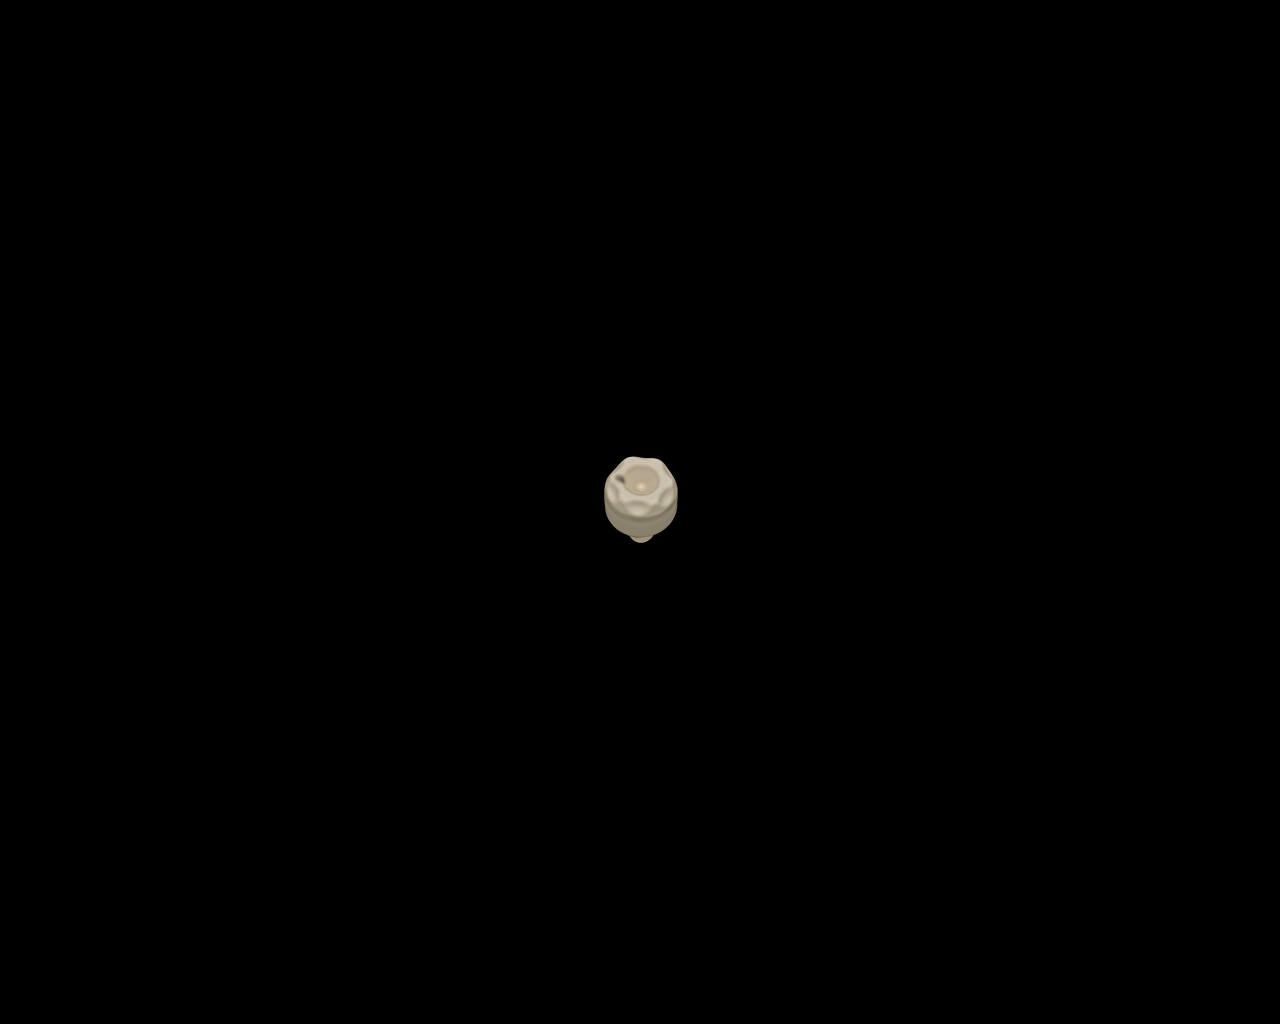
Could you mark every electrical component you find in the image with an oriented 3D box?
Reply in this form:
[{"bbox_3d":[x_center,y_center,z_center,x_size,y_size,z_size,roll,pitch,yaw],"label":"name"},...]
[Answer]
[{"bbox_3d":[0.001,-0.003,0.650,0.043,0.043,0.062,0,-34,0],"label":"electrical component"}]
